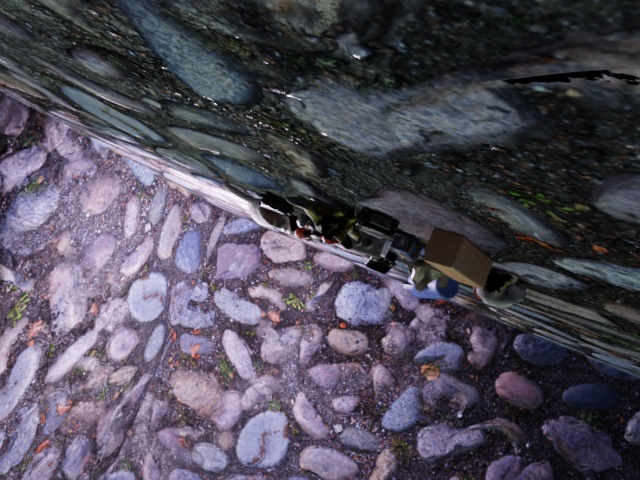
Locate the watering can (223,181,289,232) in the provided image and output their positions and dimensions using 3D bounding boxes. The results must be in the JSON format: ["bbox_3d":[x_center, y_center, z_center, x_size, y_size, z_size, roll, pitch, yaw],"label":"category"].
[{"bbox_3d":[-0.263,-0.141,2.221,0.344,0.105,0.224,39,166,-20],"label":"watering can"}]

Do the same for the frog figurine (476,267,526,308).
[{"bbox_3d":[0.550,0.159,1.549,0.137,0.125,0.157,-5,146,35],"label":"frog figurine"}]

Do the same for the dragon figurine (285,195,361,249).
[{"bbox_3d":[0.005,-0.082,1.630,0.406,0.122,0.245,29,-179,-36],"label":"dragon figurine"}]
